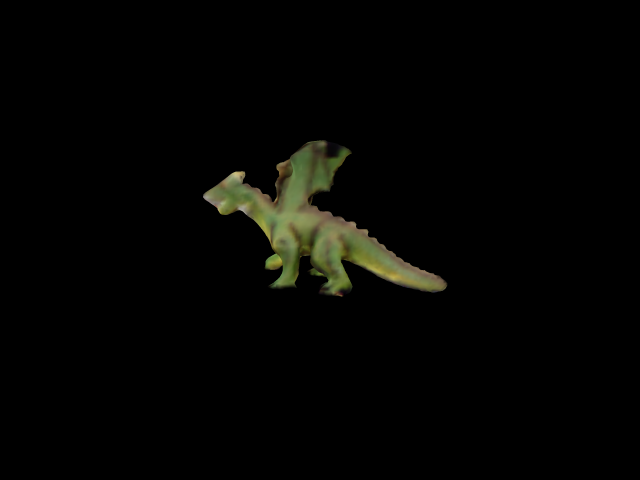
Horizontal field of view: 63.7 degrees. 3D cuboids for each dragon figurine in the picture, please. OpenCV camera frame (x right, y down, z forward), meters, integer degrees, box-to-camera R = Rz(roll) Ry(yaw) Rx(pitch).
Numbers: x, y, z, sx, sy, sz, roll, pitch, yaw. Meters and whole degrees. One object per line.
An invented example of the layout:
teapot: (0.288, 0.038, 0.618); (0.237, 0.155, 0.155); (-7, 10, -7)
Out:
dragon figurine: (0.003, -0.043, 0.850); (0.410, 0.241, 0.123); (2, 8, 14)
